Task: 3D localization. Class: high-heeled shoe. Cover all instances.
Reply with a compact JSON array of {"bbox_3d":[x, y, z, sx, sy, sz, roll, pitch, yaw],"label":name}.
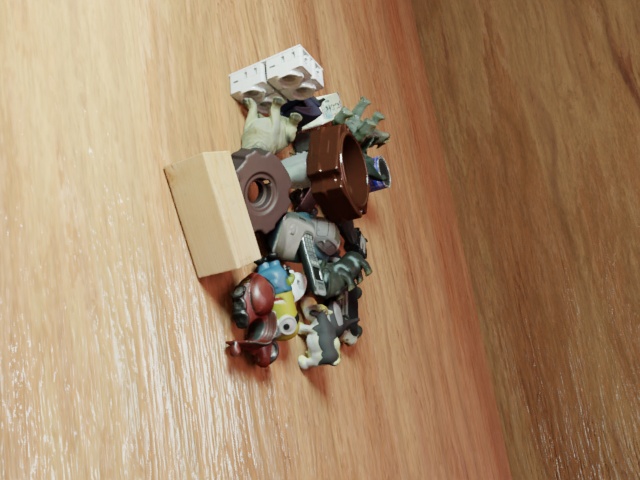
[{"bbox_3d":[0.012,0.132,1.361,0.145,0.086,0.249,-6,62,-34],"label":"high-heeled shoe"}]

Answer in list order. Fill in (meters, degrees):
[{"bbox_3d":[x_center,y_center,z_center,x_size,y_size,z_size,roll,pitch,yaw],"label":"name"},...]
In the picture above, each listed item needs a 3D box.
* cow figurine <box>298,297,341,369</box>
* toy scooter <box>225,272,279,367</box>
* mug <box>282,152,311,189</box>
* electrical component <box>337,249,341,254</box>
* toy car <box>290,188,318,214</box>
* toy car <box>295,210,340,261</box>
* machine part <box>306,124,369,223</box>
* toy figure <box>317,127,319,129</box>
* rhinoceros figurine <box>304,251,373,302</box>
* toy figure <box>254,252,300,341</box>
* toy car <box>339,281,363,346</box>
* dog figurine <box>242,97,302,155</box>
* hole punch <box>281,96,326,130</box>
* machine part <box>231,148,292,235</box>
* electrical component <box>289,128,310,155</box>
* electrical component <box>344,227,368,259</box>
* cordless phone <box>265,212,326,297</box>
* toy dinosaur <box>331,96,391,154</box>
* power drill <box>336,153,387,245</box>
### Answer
[{"bbox_3d":[-0.001,0.206,1.226,0.068,0.098,0.167,20,60,-53],"label":"cow figurine"},{"bbox_3d":[-0.132,0.155,1.010,0.135,0.075,0.183,-4,85,-64],"label":"toy scooter"},{"bbox_3d":[-0.058,-0.157,1.283,0.109,0.107,0.081,25,60,-65],"label":"mug"},{"bbox_3d":[0.031,0.001,1.486,0.094,0.021,0.063,43,41,-50],"label":"electrical component"},{"bbox_3d":[-0.012,-0.144,1.387,0.202,0.053,0.089,-59,137,-18],"label":"toy car"},{"bbox_3d":[-0.003,-0.004,1.326,0.161,0.103,0.109,44,41,-46],"label":"toy car"},{"bbox_3d":[0.049,-0.159,1.287,0.201,0.087,0.201,53,35,-50],"label":"machine part"},{"bbox_3d":[-0.011,-0.250,1.486,0.064,0.058,0.154,98,-4,-51],"label":"toy figure"},{"bbox_3d":[0.039,0.085,1.308,0.190,0.073,0.112,-27,79,-33],"label":"rhinoceros figurine"},{"bbox_3d":[-0.087,0.119,1.112,0.089,0.082,0.180,0,75,-62],"label":"toy figure"},{"bbox_3d":[0.074,0.184,1.444,0.073,0.056,0.202,40,41,-43],"label":"toy car"},{"bbox_3d":[-0.120,-0.203,1.215,0.172,0.121,0.190,28,67,-54],"label":"dog figurine"},{"bbox_3d":[-0.065,-0.313,1.331,0.115,0.142,0.092,26,51,-41],"label":"hole punch"},{"bbox_3d":[-0.132,-0.096,1.081,0.179,0.056,0.179,-13,108,-45],"label":"machine part"},{"bbox_3d":[-0.043,-0.254,1.417,0.045,0.078,0.102,66,20,-77],"label":"electrical component"},{"bbox_3d":[0.108,0.029,1.601,0.074,0.048,0.119,51,35,-42],"label":"electrical component"},{"bbox_3d":[-0.049,0.039,1.174,0.146,0.089,0.184,24,42,-60],"label":"cordless phone"},{"bbox_3d":[0.085,-0.306,1.593,0.131,0.192,0.405,40,33,12],"label":"toy dinosaur"},{"bbox_3d":[0.092,-0.129,1.529,0.231,0.207,0.086,51,-11,-28],"label":"power drill"}]
